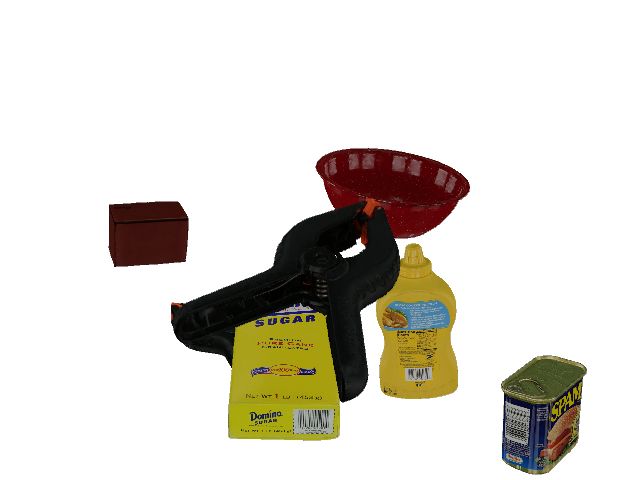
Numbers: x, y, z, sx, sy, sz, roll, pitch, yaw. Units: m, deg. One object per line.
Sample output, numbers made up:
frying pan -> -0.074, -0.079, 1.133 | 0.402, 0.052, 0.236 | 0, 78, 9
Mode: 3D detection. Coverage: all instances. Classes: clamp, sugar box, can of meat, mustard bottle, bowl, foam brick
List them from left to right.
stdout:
foam brick -> -0.182, -0.008, 1.127 | 0.078, 0.051, 0.053 | -4, 24, -17
clamp -> -0.103, 0.118, 1.262 | 0.210, 0.036, 0.164 | 14, 23, 26
sugar box -> -0.031, 0.102, 0.944 | 0.093, 0.048, 0.176 | 2, 34, -3
clamp -> 0.007, 0.032, 0.651 | 0.120, 0.039, 0.171 | 28, 46, 22
bowl -> 0.072, -0.045, 1.116 | 0.162, 0.055, 0.162 | 6, 23, -3
mustard bottle -> 0.116, 0.095, 1.287 | 0.096, 0.192, 0.058 | -2, 22, 6
can of meat -> 0.222, 0.174, 1.065 | 0.058, 0.084, 0.101 | 13, 22, 35
